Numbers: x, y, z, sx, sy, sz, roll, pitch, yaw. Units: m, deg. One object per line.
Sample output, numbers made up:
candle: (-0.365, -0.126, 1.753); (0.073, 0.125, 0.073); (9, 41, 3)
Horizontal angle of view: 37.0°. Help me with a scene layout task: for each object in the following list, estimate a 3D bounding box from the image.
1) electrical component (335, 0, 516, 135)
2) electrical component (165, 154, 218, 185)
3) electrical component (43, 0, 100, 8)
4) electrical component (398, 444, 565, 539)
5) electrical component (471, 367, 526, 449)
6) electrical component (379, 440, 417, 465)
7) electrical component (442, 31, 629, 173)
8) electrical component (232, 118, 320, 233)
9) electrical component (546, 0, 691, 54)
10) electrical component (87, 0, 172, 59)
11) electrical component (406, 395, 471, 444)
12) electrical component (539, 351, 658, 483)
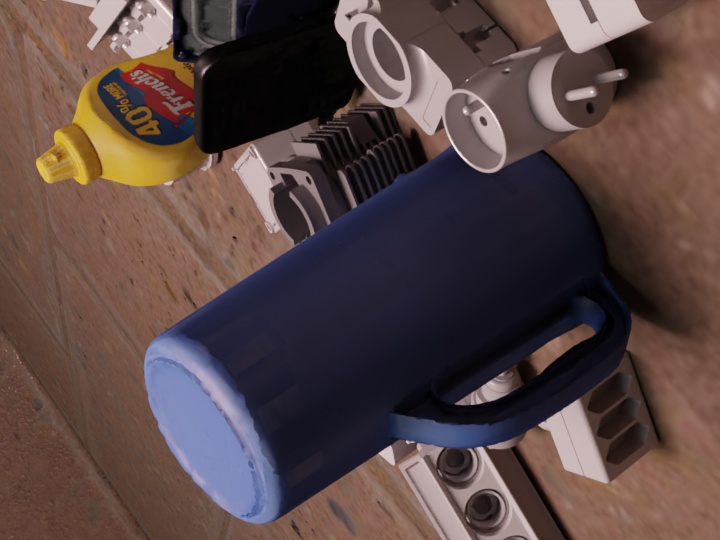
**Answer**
electrical component: (0.031, -0.126, 0.590); (0.089, 0.056, 0.050); (51, 154, 15)
electrical component: (-0.168, -0.120, 0.969); (0.080, 0.051, 0.080); (42, 151, 30)
electrical component: (-0.221, -0.268, 0.851); (0.099, 0.048, 0.099); (124, 154, -63)
electrical component: (0.092, 0.177, 0.816); (0.121, 0.079, 0.063); (59, 177, -3)
electrical component: (0.096, 0.088, 0.737); (0.040, 0.040, 0.078); (39, 149, 35)
electrical component: (-0.007, 0.083, 0.895); (0.150, 0.062, 0.089); (34, 146, 41)
electrical component: (0.091, -0.083, 0.504); (0.079, 0.077, 0.043); (1, 120, 61)
electrical component: (-0.050, -0.071, 0.805); (0.061, 0.061, 0.096); (59, 163, -3)
electrical component: (0.102, -0.145, 0.443); (0.089, 0.050, 0.056); (62, 155, -8)
electrical component: (-0.161, -0.204, 0.835); (0.063, 0.078, 0.121); (47, 158, -14)
electrical component: (0.041, 0.068, 0.790); (0.096, 0.061, 0.061); (54, 156, 8)
electrical component: (0.131, 0.084, 0.659); (0.077, 0.047, 0.065); (8, 124, 59)
